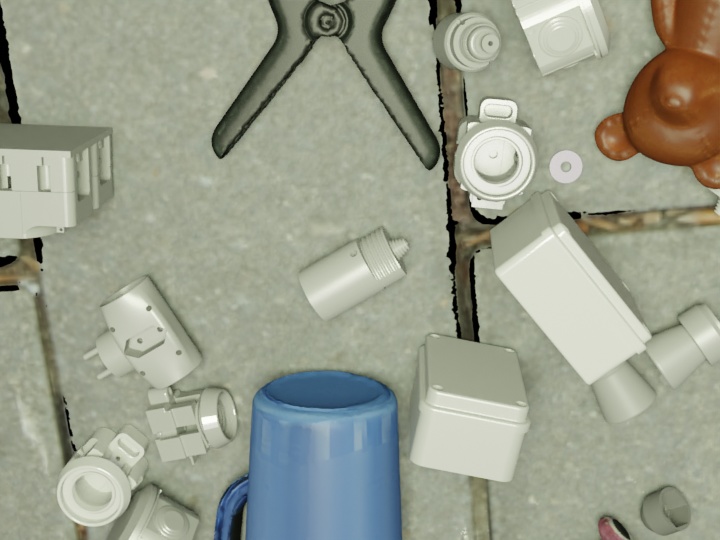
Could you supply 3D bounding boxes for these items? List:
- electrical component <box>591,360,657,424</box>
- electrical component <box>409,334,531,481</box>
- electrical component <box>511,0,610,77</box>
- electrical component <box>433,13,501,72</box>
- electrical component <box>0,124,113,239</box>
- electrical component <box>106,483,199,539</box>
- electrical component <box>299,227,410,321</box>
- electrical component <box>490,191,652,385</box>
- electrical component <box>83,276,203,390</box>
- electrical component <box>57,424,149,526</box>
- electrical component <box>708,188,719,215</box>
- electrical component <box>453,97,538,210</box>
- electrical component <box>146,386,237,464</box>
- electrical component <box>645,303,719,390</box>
[{"bbox_3d":[0.189,0.078,0.815,0.044,0.044,0.065,-32,97,10],"label":"electrical component"},{"bbox_3d":[0.078,0.097,0.787,0.078,0.113,0.057,11,109,-1],"label":"electrical component"},{"bbox_3d":[0.134,-0.174,0.726,0.051,0.080,0.080,-22,104,14],"label":"electrical component"},{"bbox_3d":[0.077,-0.156,0.737,0.040,0.078,0.040,-3,103,-11],"label":"electrical component"},{"bbox_3d":[-0.280,-0.066,0.759,0.186,0.105,0.060,2,106,2],"label":"electrical component"},{"bbox_3d":[-0.168,0.214,0.848,0.051,0.080,0.080,32,105,-12],"label":"electrical component"},{"bbox_3d":[0.000,0.000,0.799,0.081,0.043,0.043,-30,103,10],"label":"electrical component"},{"bbox_3d":[0.146,0.009,0.762,0.056,0.108,0.108,-38,101,15],"label":"electrical component"},{"bbox_3d":[-0.174,0.056,0.821,0.079,0.043,0.077,-30,102,10],"label":"electrical component"},{"bbox_3d":[-0.205,0.165,0.847,0.058,0.057,0.078,42,103,-9],"label":"electrical component"},{"bbox_3d":[0.282,-0.071,0.767,0.043,0.043,0.081,34,105,-7],"label":"electrical component"},{"bbox_3d":[0.096,-0.080,0.765,0.058,0.057,0.078,6,106,1],"label":"electrical component"},{"bbox_3d":[-0.129,0.118,0.837,0.055,0.048,0.066,-12,105,13],"label":"electrical component"},{"bbox_3d":[0.245,0.056,0.804,0.055,0.045,0.045,-35,102,11],"label":"electrical component"}]
